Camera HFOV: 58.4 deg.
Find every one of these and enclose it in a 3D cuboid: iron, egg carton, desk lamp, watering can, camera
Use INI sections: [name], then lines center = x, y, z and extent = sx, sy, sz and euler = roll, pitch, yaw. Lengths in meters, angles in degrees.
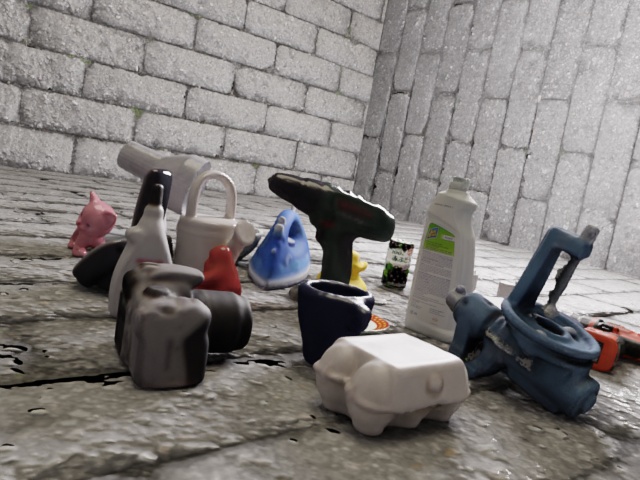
[iron]
center = -0.074, 0.005, 1.120
extent = 0.118, 0.141, 0.258
euler = 10, 7, 2
[egg carton]
center = 0.073, 0.140, 0.568
extent = 0.151, 0.069, 0.107
euler = 4, 9, -40
[desk lamp]
center = -0.332, -0.080, 1.137
extent = 0.203, 0.213, 0.118
euler = 10, 7, 2
[watering can]
center = -0.172, -0.014, 0.923
extent = 0.172, 0.194, 0.101
euler = 13, 8, 19
[camera]
center = -0.137, 0.081, 0.604
extent = 0.137, 0.101, 0.142
euler = 6, 8, -29

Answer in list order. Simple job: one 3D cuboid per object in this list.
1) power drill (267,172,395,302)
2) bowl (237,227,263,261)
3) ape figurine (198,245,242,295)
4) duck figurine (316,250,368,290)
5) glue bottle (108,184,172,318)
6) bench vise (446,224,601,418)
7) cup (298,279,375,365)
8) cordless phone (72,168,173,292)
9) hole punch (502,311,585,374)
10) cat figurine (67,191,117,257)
[power drill]
center = 0.009, 0.004, 0.982
extent = 0.230, 0.208, 0.075
euler = 8, 8, -13
[bowl]
center = -0.207, 0.005, 1.204
extent = 0.167, 0.075, 0.167
euler = 10, 7, -1
[ape figurine]
center = -0.149, 0.052, 0.846
extent = 0.075, 0.092, 0.078
euler = 16, 9, 38
[duck figurine]
center = 0.045, 0.060, 1.081
extent = 0.105, 0.086, 0.077
euler = 6, 8, -27
[glue bottle]
center = -0.218, 0.014, 0.726
extent = 0.078, 0.173, 0.037
euler = 5, 9, -36
[bench vise]
center = 0.242, 0.077, 0.690
extent = 0.206, 0.220, 0.122
euler = 14, 8, 30
[cup]
center = 0.019, 0.105, 0.665
extent = 0.092, 0.095, 0.117
euler = 6, 8, -30
[cordless phone]
center = -0.279, -0.019, 0.846
extent = 0.094, 0.185, 0.148
euler = 12, 8, 17
[hole punch]
center = 0.290, 0.140, 0.785
extent = 0.101, 0.091, 0.108
euler = 7, 8, -26
[cat figurine]
center = -0.406, -0.031, 1.028
extent = 0.067, 0.118, 0.127
euler = 5, 9, -33
